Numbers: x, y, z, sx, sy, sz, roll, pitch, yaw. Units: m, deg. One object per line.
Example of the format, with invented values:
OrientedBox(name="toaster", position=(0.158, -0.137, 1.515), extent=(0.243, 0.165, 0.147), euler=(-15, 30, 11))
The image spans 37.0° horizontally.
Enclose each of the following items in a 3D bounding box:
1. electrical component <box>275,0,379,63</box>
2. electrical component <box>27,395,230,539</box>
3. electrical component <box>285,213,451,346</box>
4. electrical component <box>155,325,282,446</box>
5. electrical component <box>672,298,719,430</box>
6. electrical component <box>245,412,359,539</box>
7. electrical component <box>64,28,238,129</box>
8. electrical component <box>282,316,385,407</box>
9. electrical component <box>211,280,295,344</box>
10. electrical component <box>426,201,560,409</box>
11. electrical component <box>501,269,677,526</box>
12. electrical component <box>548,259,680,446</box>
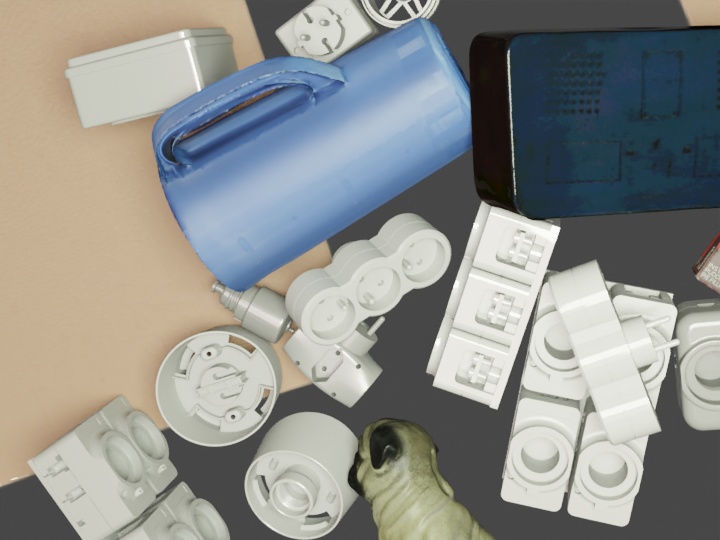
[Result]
OrientedBox(name="electrical component", position=(-0.029, -0.188, 0.849), extent=(0.066, 0.076, 0.047), euler=(-34, 93, 15))
OrientedBox(name="electrical component", position=(-0.190, 0.210, 0.939), extent=(0.060, 0.105, 0.186), euler=(-34, 93, 15))
OrientedBox(name="electrical component", position=(0.000, 0.000, 0.884), extent=(0.138, 0.073, 0.052), euler=(-32, 124, -9))
OrientedBox(name="electrical component", position=(-0.118, 0.097, 0.926), extent=(0.099, 0.064, 0.099), euler=(2, 101, 10))
OrientedBox(name="electrical component", position=(0.279, 0.075, 0.850), extent=(0.054, 0.059, 0.095), euler=(-6, 99, 12))
OrientedBox(name="electrical component", position=(-0.049, 0.182, 0.942), extent=(0.099, 0.064, 0.099), euler=(7, 114, 15))
OrientedBox(name="electrical component", position=(-0.163, -0.155, 0.864), extent=(0.109, 0.108, 0.056), euler=(-11, 101, 12))
OrientedBox(name="electrical component", position=(-0.012, 0.062, 0.910), extent=(0.077, 0.043, 0.079), euler=(41, 104, 2))
OrientedBox(name="electrical component", position=(-0.091, 0.031, 0.921), extent=(0.078, 0.040, 0.040), euler=(28, 104, 5))
OrientedBox(name="electrical component", position=(0.106, 0.021, 0.857), extent=(0.062, 0.089, 0.150), euler=(19, 103, 7))
OrientedBox(name="electrical component", position=(0.183, 0.104, 0.873), extent=(0.105, 0.060, 0.186), euler=(11, 102, 8))
OrientedBox(name="electrical component", position=(0.199, 0.056, 0.801), extent=(0.074, 0.052, 0.138), euler=(-21, 96, 14))
